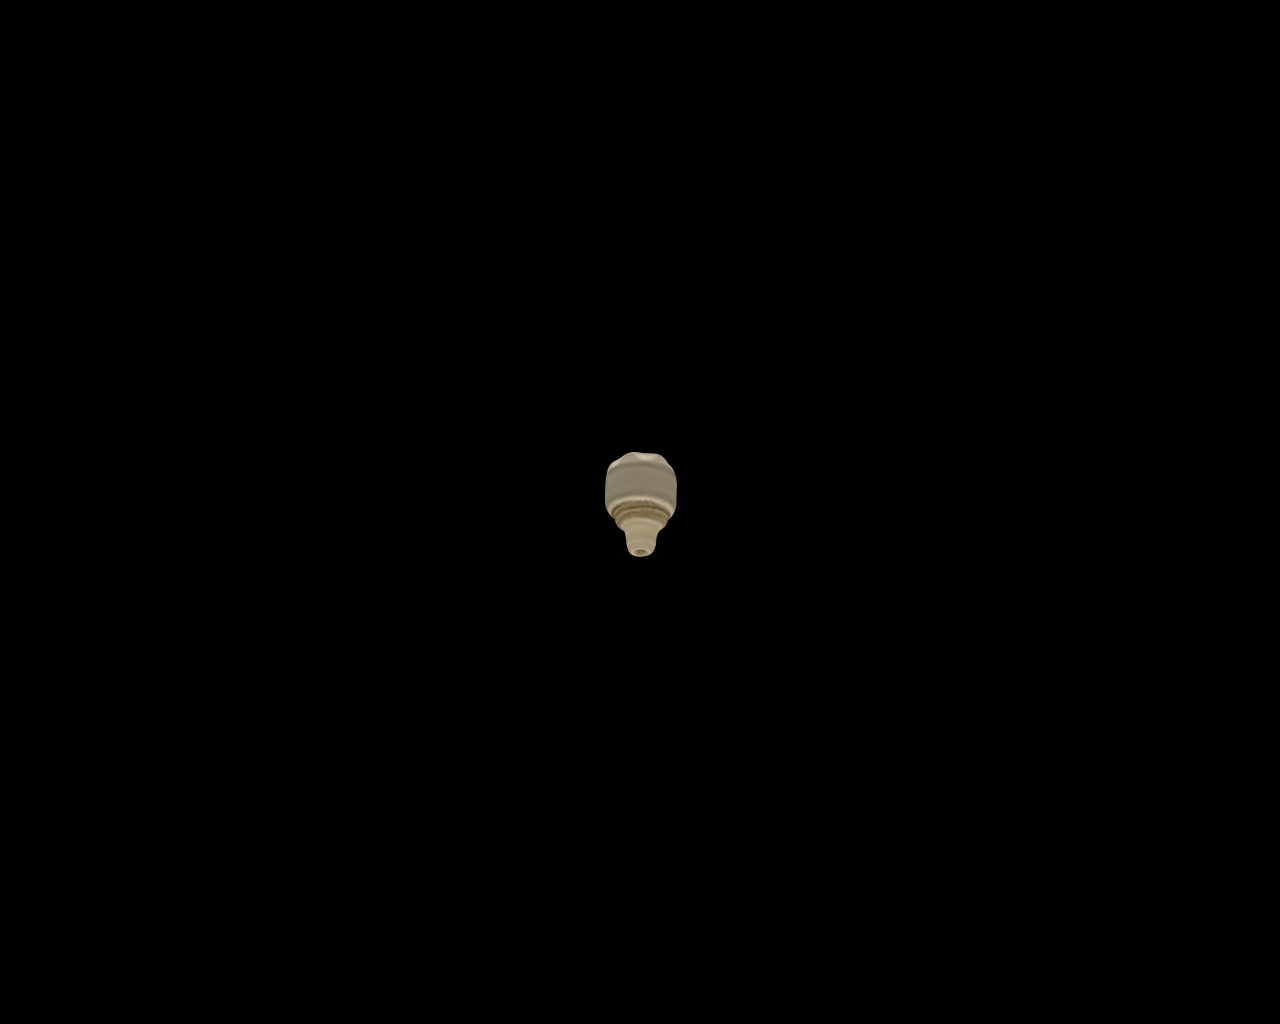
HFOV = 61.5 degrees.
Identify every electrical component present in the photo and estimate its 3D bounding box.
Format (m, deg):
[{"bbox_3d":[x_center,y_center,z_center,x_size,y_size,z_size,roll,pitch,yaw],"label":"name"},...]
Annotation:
[{"bbox_3d":[0.001,-0.003,0.650,0.043,0.062,0.043,0,-26,0],"label":"electrical component"}]
